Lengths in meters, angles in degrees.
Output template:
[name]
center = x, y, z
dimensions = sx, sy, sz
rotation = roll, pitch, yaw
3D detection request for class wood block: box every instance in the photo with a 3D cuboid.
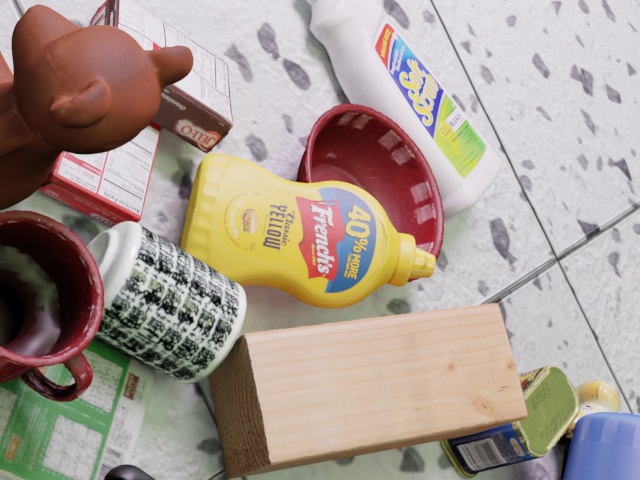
[wood block]
center = 0.034, 0.109, 0.779
dimensions = 0.205, 0.091, 0.090
rotation = -5, 73, -25

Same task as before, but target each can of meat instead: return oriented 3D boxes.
[can of meat]
center = 0.167, 0.156, 0.929
dimensions = 0.101, 0.084, 0.057
rotation = -35, 97, -46

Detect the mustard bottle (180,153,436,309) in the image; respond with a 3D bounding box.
[mustard bottle]
center = -0.005, 0.001, 0.804
dimensions = 0.191, 0.058, 0.096
rotation = 12, 78, -11

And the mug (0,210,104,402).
[mug]
center = -0.181, 0.049, 0.632
dimensions = 0.117, 0.082, 0.093
rotation = 51, 45, -12

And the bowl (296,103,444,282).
[bowl]
center = 0.033, -0.032, 0.913
dimensions = 0.161, 0.055, 0.162
rotation = 20, 58, -36

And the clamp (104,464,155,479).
[clamp]
center = -0.076, 0.203, 0.709
dimensions = 0.171, 0.039, 0.120
rotation = 2, 80, -48

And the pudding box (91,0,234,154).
[pudding box]
center = -0.120, -0.127, 0.808
dimensions = 0.113, 0.039, 0.090
rotation = 33, 28, -30

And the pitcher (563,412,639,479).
[pitcher]
center = 0.253, 0.276, 0.885
dimensions = 0.145, 0.149, 0.242
rotation = 14, 71, 1

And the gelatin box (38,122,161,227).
[gelatin box]
center = -0.158, -0.060, 0.766
dimensions = 0.073, 0.030, 0.089
rotation = 29, 53, -32

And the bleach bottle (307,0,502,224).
[bleach bottle]
center = 0.064, -0.138, 0.989
dimensions = 0.251, 0.068, 0.102
rotation = 52, 43, -8
